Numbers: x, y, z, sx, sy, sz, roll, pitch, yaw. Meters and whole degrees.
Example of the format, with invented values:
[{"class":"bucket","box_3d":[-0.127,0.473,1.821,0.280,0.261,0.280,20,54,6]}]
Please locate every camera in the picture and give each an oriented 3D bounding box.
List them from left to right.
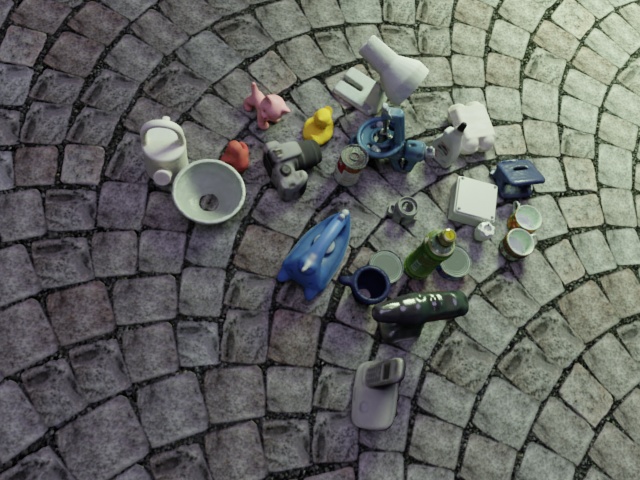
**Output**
[{"class":"camera","box_3d":[-0.058,-0.190,1.406,0.137,0.100,0.143,-21,74,-17]}]

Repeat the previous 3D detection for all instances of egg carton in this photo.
[{"class":"egg carton","box_3d":[0.410,-0.305,1.555,0.107,0.069,0.150,-11,72,-14]}]

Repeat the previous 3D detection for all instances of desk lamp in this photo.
[{"class":"desk lamp","box_3d":[0.155,-0.414,1.471,0.203,0.213,0.118,34,67,4]}]

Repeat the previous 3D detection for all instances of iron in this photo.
[{"class":"iron","box_3d":[0.012,0.005,1.322,0.118,0.141,0.259,33,67,3]}]

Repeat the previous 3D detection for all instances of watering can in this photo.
[{"class":"watering can","box_3d":[-0.353,-0.207,1.306,0.101,0.194,0.173,-21,74,-17]}]

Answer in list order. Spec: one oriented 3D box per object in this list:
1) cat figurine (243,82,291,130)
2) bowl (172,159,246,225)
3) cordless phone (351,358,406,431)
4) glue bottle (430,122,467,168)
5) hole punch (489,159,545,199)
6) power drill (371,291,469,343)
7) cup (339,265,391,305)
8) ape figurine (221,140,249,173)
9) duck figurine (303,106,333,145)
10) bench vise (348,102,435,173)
[{"class":"cat figurine","box_3d":[-0.134,-0.343,1.441,0.067,0.117,0.127,-37,79,-21]},{"class":"bowl","box_3d":[-0.260,-0.102,1.348,0.167,0.074,0.167,4,69,-9]},{"class":"cordless phone","box_3d":[0.130,0.320,1.199,0.094,0.185,0.147,9,68,-7]},{"class":"glue bottle","box_3d":[0.336,-0.254,1.465,0.037,0.173,0.078,-39,80,-21]},{"class":"hole punch","box_3d":[0.521,-0.171,1.513,0.109,0.091,0.101,-8,71,-13]},{"class":"power drill","box_3d":[0.200,0.167,1.259,0.230,0.208,0.075,-9,71,-14]},{"class":"cup","box_3d":[0.095,0.112,1.322,0.118,0.095,0.092,10,68,-7]},{"class":"ape figurine","box_3d":[-0.205,-0.210,1.391,0.078,0.092,0.076,-23,75,-18]},{"class":"duck figurine","box_3d":[0.000,-0.298,1.466,0.077,0.086,0.105,31,67,2]},{"class":"bench vise","box_3d":[0.190,-0.264,1.417,0.207,0.219,0.121,-2,69,-11]}]
